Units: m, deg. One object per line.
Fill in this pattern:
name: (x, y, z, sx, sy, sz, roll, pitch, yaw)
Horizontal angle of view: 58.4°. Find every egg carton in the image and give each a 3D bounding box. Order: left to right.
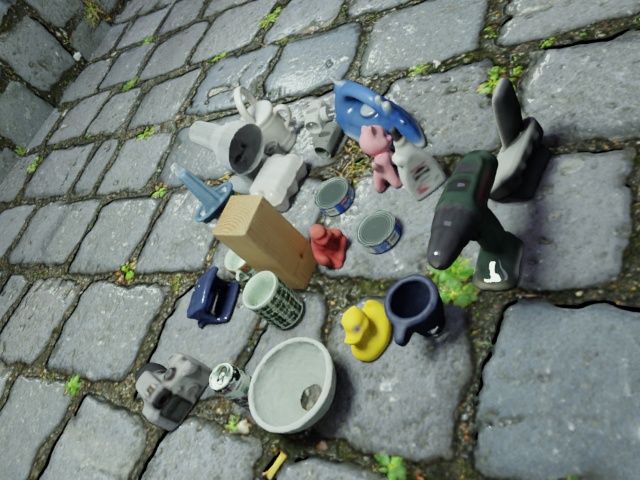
egg carton: (-0.097, -0.137, 1.341, 0.107, 0.150, 0.070, 5, -29, 40)

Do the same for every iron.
iron: (0.116, -0.283, 1.239, 0.257, 0.119, 0.142, 36, -7, 48)

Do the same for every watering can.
watering can: (-0.157, -0.295, 1.423, 0.173, 0.100, 0.195, -36, -48, 9)

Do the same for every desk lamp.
desk lamp: (-0.202, -0.200, 1.367, 0.202, 0.118, 0.214, 15, -22, 44)

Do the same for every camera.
camera: (-0.313, 0.282, 1.147, 0.136, 0.143, 0.101, 23, -17, 46)

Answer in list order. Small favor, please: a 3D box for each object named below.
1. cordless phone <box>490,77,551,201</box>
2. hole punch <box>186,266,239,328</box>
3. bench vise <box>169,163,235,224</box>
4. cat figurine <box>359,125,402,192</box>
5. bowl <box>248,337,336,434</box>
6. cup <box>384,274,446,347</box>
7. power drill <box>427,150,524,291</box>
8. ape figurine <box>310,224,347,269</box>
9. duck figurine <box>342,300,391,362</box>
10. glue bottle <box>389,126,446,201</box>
cordless phone: (0.308, -0.165, 0.959, 0.093, 0.148, 0.186, 5, -29, 41)
hole punch: (-0.244, 0.122, 1.231, 0.100, 0.108, 0.091, -10, -38, 32)
bench vise: (-0.230, -0.093, 1.297, 0.206, 0.121, 0.220, 11, -26, 43)
cat figurine: (0.118, -0.180, 1.171, 0.067, 0.128, 0.118, -18, -42, 26)
bowl: (-0.035, 0.255, 0.971, 0.166, 0.167, 0.075, 0, -33, 38)
cup: (0.157, 0.126, 0.909, 0.091, 0.118, 0.095, 1, -32, 38)
power drill: (0.239, -0.011, 0.871, 0.075, 0.230, 0.209, -3, -34, 37)
ape figurine: (0.010, 0.004, 1.126, 0.092, 0.078, 0.076, 46, -1, -42)
duck figurine: (0.071, 0.143, 0.970, 0.077, 0.104, 0.086, -1, -33, 37)
glue bottle: (0.169, -0.150, 1.064, 0.174, 0.078, 0.037, 46, 4, -42)
